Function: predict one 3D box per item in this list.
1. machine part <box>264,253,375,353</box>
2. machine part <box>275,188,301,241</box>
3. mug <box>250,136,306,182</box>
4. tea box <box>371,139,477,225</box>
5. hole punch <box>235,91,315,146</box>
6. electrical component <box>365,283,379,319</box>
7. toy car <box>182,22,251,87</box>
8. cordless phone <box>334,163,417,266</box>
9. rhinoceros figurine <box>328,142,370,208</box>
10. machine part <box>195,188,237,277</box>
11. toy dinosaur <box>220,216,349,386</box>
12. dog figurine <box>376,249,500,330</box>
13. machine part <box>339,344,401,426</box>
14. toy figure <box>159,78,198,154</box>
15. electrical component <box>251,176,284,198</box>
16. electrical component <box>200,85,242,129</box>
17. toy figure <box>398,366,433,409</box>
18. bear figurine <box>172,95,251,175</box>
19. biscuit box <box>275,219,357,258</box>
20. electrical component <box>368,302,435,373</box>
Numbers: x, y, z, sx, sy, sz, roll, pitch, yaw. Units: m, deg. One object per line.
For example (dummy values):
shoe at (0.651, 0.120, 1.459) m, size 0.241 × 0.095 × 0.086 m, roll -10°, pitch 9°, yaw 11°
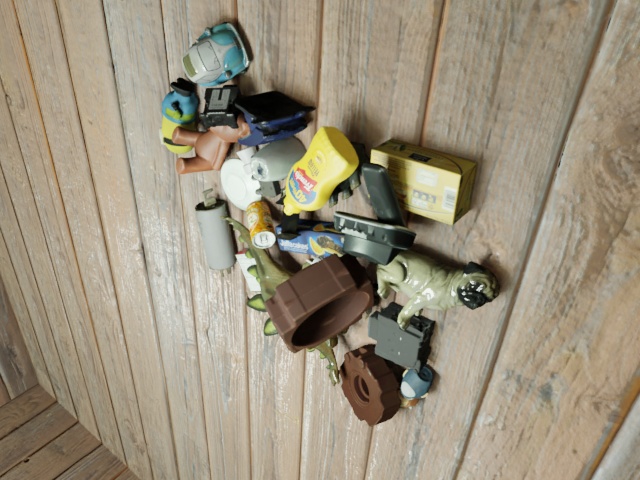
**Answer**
machine part at (0.002, 0.122, 1.047) m, size 0.087 × 0.201 × 0.201 m, roll 57°, pitch 172°, yaw 26°
machine part at (-0.064, -0.063, 1.134) m, size 0.084 × 0.039 × 0.139 m, roll -27°, pitch 51°, yaw 43°
mug at (-0.099, -0.164, 1.100) m, size 0.110 × 0.107 × 0.080 m, roll 19°, pitch 125°, yaw 31°
tea box at (0.172, -0.102, 0.922) m, size 0.170 × 0.068 × 0.098 m, roll 25°, pitch 129°, yaw 31°
hole punch at (-0.095, -0.224, 1.047) m, size 0.116 × 0.142 × 0.092 m, roll 37°, pitch 134°, yaw 39°
electrical component at (0.082, 0.121, 1.157) m, size 0.102 × 0.045 × 0.078 m, roll 16°, pitch 126°, yaw 35°
toy car at (-0.228, -0.368, 1.095) m, size 0.162 × 0.103 × 0.109 m, roll -10°, pitch 107°, yaw 43°
cordless phone at (0.080, -0.057, 0.939) m, size 0.147 × 0.089 × 0.184 m, roll 18°, pitch 140°, yaw 42°
rhinoceros figurine at (0.019, -0.123, 1.044) m, size 0.190 × 0.073 × 0.112 m, roll -26°, pitch 97°, yaw 47°
machine part at (-0.263, -0.013, 1.362) m, size 0.079 × 0.079 × 0.242 m, roll 14°, pitch 125°, yaw 36°
toy dinosaur at (-0.081, 0.127, 1.239) m, size 0.198 × 0.105 × 0.471 m, roll -28°, pitch 88°, yaw 38°
dog figurine at (0.212, 0.059, 0.979) m, size 0.190 × 0.121 × 0.172 m, roll -30°, pitch 98°, yaw 34°
machine part at (0.108, 0.330, 1.215) m, size 0.180 × 0.056 × 0.179 m, roll 32°, pitch 128°, yaw 51°
toy figure at (-0.327, -0.282, 1.254) m, size 0.089 × 0.082 × 0.180 m, roll 43°, pitch 133°, yaw 17°
electrical component at (-0.113, -0.124, 1.198) m, size 0.094 × 0.021 × 0.063 m, roll 3°, pitch 117°, yaw 37°
electrical component at (-0.194, -0.282, 1.092) m, size 0.075 × 0.119 × 0.047 m, roll 4°, pitch 152°, yaw 9°
toy figure at (0.196, 0.327, 1.177) m, size 0.154 × 0.058 × 0.064 m, roll 114°, pitch 151°, yaw -45°
bear figurine at (-0.230, -0.227, 1.166) m, size 0.196 × 0.132 × 0.120 m, roll -35°, pitch 62°, yaw 53°
biscuit box at (-0.002, -0.003, 1.144) m, size 0.203 × 0.063 × 0.059 m, roll 7°, pitch 117°, yaw 39°
electrical component at (0.165, 0.199, 1.123) m, size 0.134 × 0.058 × 0.114 m, roll 21°, pitch 125°, yaw 31°
